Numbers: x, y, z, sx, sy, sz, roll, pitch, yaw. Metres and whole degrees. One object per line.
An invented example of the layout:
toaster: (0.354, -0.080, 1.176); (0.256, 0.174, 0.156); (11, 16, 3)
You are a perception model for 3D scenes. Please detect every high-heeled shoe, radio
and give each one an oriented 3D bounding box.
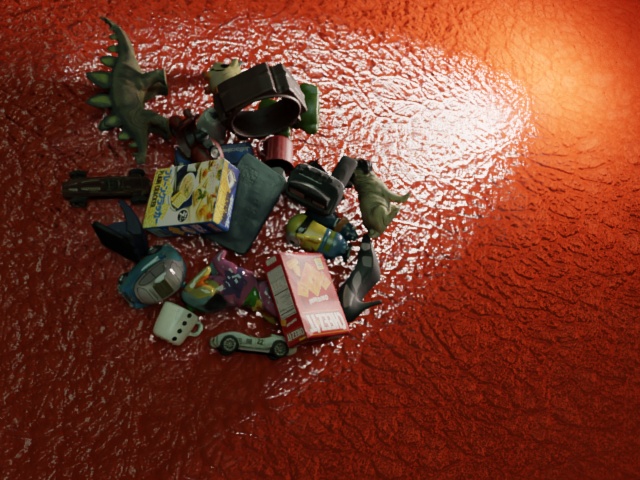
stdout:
high-heeled shoe: (0.081, 0.097, 1.389); (0.145, 0.086, 0.249); (-13, 50, 12)
radio: (-0.184, -0.084, 1.315); (0.131, 0.073, 0.229); (30, 91, -4)

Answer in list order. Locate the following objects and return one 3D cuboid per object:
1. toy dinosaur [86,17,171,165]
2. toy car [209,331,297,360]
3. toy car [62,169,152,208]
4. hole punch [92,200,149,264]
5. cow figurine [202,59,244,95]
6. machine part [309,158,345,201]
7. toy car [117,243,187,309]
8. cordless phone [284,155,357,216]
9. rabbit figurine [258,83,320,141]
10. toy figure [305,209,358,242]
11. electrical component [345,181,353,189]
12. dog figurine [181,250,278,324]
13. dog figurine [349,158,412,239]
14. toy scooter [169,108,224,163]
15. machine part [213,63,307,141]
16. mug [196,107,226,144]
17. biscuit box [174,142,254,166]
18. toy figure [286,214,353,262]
toy dinosaur: (-0.491, -0.390, 1.380); (0.199, 0.105, 0.471); (-5, 66, -15)
toy car: (-0.154, 0.242, 1.241); (0.202, 0.073, 0.056); (9, 70, -13)
toy car: (-0.512, -0.128, 1.296); (0.202, 0.053, 0.089); (-2, 73, -18)
hole punch: (-0.439, -0.017, 1.234); (0.116, 0.142, 0.092); (30, 59, 9)
cow figurine: (-0.248, -0.425, 1.448); (0.127, 0.085, 0.195); (-14, 44, -22)
machine part: (0.005, -0.155, 1.467); (0.084, 0.039, 0.139); (-28, 80, -19)
toy car: (-0.366, 0.088, 1.207); (0.162, 0.103, 0.109); (-40, 123, -24)
cordless phone: (0.006, -0.166, 1.388); (0.147, 0.088, 0.184); (27, 65, 9)
rabbit figurine: (-0.088, -0.339, 1.490); (0.170, 0.121, 0.159); (3, 74, 4)
toy figure: (0.036, -0.049, 1.419); (0.154, 0.064, 0.058); (33, 53, -1)
electrical component: (0.074, -0.174, 1.503); (0.094, 0.021, 0.063); (-20, 76, -23)
dog figurine: (-0.190, 0.136, 1.255); (0.219, 0.108, 0.191); (40, 60, -1)
dog figurine: (0.122, -0.114, 1.442); (0.190, 0.121, 0.172); (36, 53, 2)
toy scooter: (-0.296, -0.244, 1.292); (0.184, 0.135, 0.075); (47, 63, 3)
machine part: (-0.146, -0.337, 1.342); (0.202, 0.201, 0.087); (-20, 74, 13)
mug: (-0.291, -0.288, 1.394); (0.081, 0.107, 0.109); (40, 62, 3)
biscuit box: (-0.272, -0.206, 1.392); (0.203, 0.059, 0.063); (-10, 72, -20)
toy figure: (-0.003, -0.003, 1.381); (0.180, 0.082, 0.089); (20, 54, -3)
